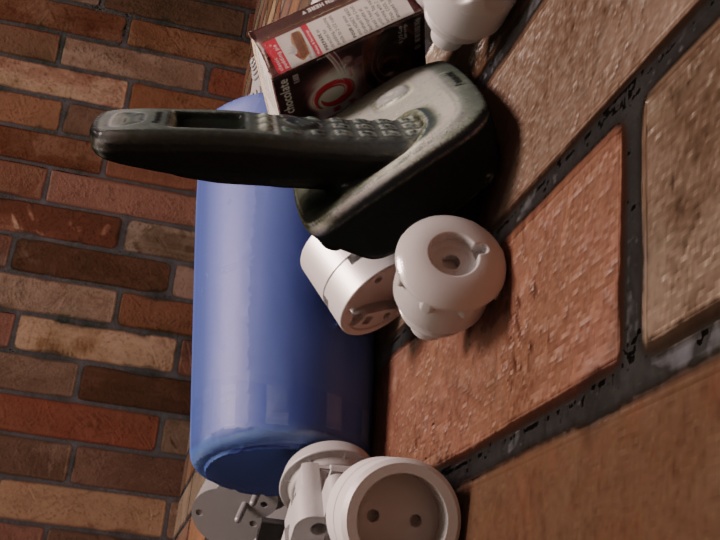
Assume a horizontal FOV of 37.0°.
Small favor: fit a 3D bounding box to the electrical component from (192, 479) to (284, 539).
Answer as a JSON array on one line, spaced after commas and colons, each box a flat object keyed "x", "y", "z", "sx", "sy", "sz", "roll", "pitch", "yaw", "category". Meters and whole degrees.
[{"x": -0.071, "y": 0.147, "z": 0.749, "sx": 0.138, "sy": 0.052, "sz": 0.073, "roll": -50, "pitch": 7, "yaw": 26, "category": "electrical component"}]

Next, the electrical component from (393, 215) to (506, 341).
[{"x": 0.035, "y": 0.009, "z": 0.474, "sx": 0.062, "sy": 0.048, "sz": 0.048, "roll": 103, "pitch": 172, "yaw": -57, "category": "electrical component"}]

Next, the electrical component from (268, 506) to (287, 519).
[{"x": -0.075, "y": 0.200, "z": 0.869, "sx": 0.066, "sy": 0.047, "sz": 0.076, "roll": 165, "pitch": 113, "yaw": -77, "category": "electrical component"}]

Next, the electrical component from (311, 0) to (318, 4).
[{"x": -0.005, "y": -0.225, "z": 0.860, "sx": 0.096, "sy": 0.061, "sz": 0.061, "roll": 143, "pitch": 136, "yaw": -75, "category": "electrical component"}]

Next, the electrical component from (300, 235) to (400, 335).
[{"x": 0.000, "y": 0.000, "z": 0.591, "sx": 0.047, "sy": 0.055, "sz": 0.055, "roll": 51, "pitch": 141, "yaw": 29, "category": "electrical component"}]

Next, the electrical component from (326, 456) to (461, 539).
[{"x": 0.005, "y": 0.152, "z": 0.474, "sx": 0.074, "sy": 0.052, "sz": 0.138, "roll": 143, "pitch": 136, "yaw": -75, "category": "electrical component"}]

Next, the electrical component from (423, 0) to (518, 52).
[{"x": 0.051, "y": -0.130, "z": 0.521, "sx": 0.062, "sy": 0.043, "sz": 0.043, "roll": 121, "pitch": 157, "yaw": -65, "category": "electrical component"}]

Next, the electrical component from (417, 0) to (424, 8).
[{"x": 0.027, "y": -0.184, "z": 0.562, "sx": 0.099, "sy": 0.099, "sz": 0.064, "roll": 132, "pitch": 152, "yaw": -71, "category": "electrical component"}]

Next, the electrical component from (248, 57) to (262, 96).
[{"x": -0.046, "y": -0.147, "z": 0.906, "sx": 0.048, "sy": 0.100, "sz": 0.099, "roll": -40, "pitch": 40, "yaw": 54, "category": "electrical component"}]

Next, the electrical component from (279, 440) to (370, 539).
[{"x": -0.015, "y": 0.131, "z": 0.587, "sx": 0.057, "sy": 0.058, "sz": 0.078, "roll": -100, "pitch": 22, "yaw": -55, "category": "electrical component"}]

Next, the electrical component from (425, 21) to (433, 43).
[{"x": 0.032, "y": -0.168, "z": 0.645, "sx": 0.055, "sy": 0.047, "sz": 0.055, "roll": -170, "pitch": 90, "yaw": -80, "category": "electrical component"}]
